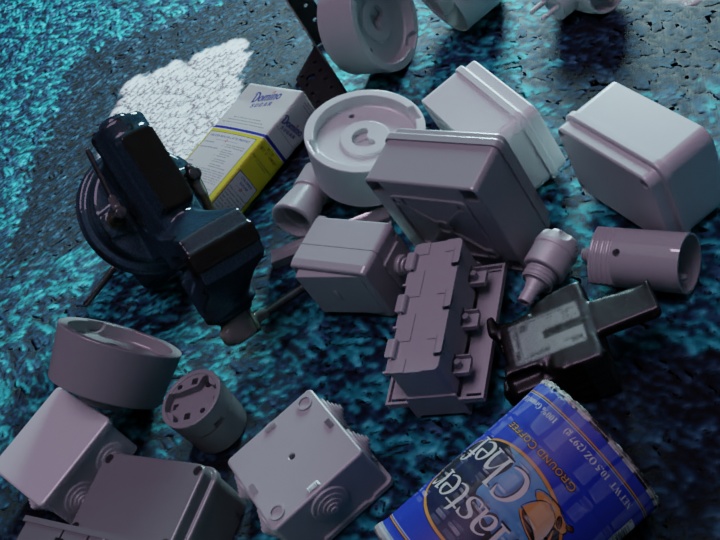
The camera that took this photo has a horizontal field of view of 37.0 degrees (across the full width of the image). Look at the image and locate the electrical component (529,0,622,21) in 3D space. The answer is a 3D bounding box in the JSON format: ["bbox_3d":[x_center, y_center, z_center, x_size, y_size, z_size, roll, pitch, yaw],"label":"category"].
[{"bbox_3d":[0.194,-0.261,1.002,0.079,0.044,0.077,-39,42,-3],"label":"electrical component"}]

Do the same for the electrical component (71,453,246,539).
[{"bbox_3d":[-0.155,0.188,0.822,0.113,0.057,0.078,0,53,34],"label":"electrical component"}]

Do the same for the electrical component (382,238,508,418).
[{"bbox_3d":[0.061,0.041,0.805,0.079,0.063,0.121,-8,49,29],"label":"electrical component"}]

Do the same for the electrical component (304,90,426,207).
[{"bbox_3d":[0.007,-0.104,0.968,0.108,0.060,0.108,-4,49,4],"label":"electrical component"}]

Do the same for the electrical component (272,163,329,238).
[{"bbox_3d":[-0.048,-0.068,0.995,0.044,0.044,0.065,1,49,35],"label":"electrical component"}]

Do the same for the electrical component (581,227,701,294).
[{"bbox_3d":[0.197,-0.008,0.771,0.081,0.043,0.043,6,57,38],"label":"electrical component"}]

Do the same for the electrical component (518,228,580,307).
[{"bbox_3d":[0.139,0.000,0.811,0.035,0.035,0.061,17,66,42],"label":"electrical component"}]

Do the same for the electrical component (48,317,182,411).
[{"bbox_3d":[-0.213,0.086,0.921,0.108,0.108,0.060,21,95,44],"label":"electrical component"}]

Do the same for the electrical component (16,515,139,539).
[{"bbox_3d":[-0.152,0.233,0.743,0.186,0.105,0.060,1,53,35],"label":"electrical component"}]

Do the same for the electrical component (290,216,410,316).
[{"bbox_3d":[0.000,0.000,0.884,0.096,0.061,0.061,7,57,38],"label":"electrical component"}]

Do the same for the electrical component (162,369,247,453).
[{"bbox_3d":[-0.125,0.116,0.874,0.055,0.047,0.055,-19,44,19],"label":"electrical component"}]

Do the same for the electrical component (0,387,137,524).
[{"bbox_3d":[-0.250,0.160,0.919,0.100,0.048,0.099,19,65,43],"label":"electrical component"}]

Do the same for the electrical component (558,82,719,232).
[{"bbox_3d":[0.209,-0.080,0.803,0.057,0.078,0.113,-39,41,-6],"label":"electrical component"}]

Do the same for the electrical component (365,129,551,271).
[{"bbox_3d":[0.078,-0.055,0.847,0.109,0.108,0.056,9,61,39],"label":"electrical component"}]

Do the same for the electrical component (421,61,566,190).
[{"bbox_3d":[0.112,-0.116,0.902,0.057,0.078,0.113,-39,41,1],"label":"electrical component"}]

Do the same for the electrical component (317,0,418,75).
[{"bbox_3d":[0.002,-0.247,1.078,0.060,0.108,0.108,-4,51,40],"label":"electrical component"}]

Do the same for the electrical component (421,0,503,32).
[{"bbox_3d":[0.092,-0.285,1.058,0.064,0.099,0.099,-47,42,-2],"label":"electrical component"}]

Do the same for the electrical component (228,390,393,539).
[{"bbox_3d":[-0.039,0.147,0.786,0.100,0.048,0.100,-41,41,-5],"label":"electrical component"}]
